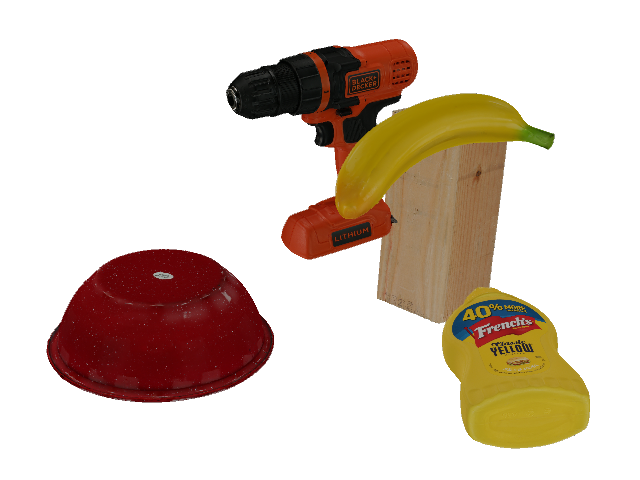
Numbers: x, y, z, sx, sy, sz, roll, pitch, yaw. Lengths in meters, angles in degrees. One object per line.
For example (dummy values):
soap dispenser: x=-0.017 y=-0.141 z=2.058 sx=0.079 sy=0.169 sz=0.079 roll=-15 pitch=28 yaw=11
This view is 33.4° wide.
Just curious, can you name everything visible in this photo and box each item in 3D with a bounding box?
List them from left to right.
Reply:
bowl: x=-0.112 y=0.049 z=0.756 sx=0.162 sy=0.055 sz=0.162 roll=2 pitch=24 yaw=-1
power drill: x=0.003 y=-0.080 z=0.953 sx=0.184 sy=0.188 sz=0.057 roll=-16 pitch=34 yaw=-26
banana: x=0.075 y=-0.067 z=0.742 sx=0.197 sy=0.037 sz=0.070 roll=-22 pitch=42 yaw=-31
wood block: x=0.127 y=-0.031 z=1.115 sx=0.090 sy=0.206 sz=0.090 roll=21 pitch=26 yaw=39
mustard bottle: x=0.152 y=0.093 z=0.888 sx=0.096 sy=0.058 sz=0.191 roll=-7 pitch=27 yaw=-1
